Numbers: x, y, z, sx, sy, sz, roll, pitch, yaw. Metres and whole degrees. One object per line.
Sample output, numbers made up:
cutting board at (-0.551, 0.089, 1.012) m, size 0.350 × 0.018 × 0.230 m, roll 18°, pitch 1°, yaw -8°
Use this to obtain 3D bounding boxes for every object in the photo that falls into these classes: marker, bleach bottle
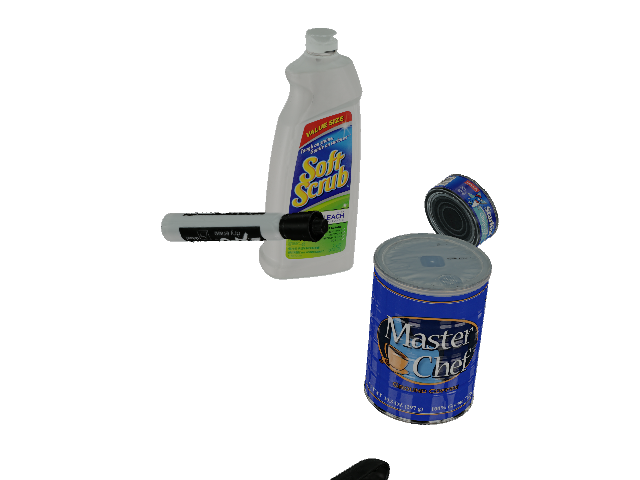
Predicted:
marker at (-0.048, -0.009, 0.663) m, size 0.121 × 0.020 × 0.020 m, roll 0°, pitch 0°, yaw 34°
bleach bottle at (-0.010, -0.087, 1.074) m, size 0.102 × 0.251 × 0.068 m, roll -6°, pitch 28°, yaw -15°

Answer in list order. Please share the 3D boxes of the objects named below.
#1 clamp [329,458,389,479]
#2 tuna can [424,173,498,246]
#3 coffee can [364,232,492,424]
clamp at (-0.040, 0.197, 0.661) m, size 0.210 × 0.036 × 0.164 m, roll -2°, pitch 28°, yaw 2°
tuna can at (0.160, -0.031, 1.223) m, size 0.033 × 0.086 × 0.086 m, roll -34°, pitch 18°, yaw -28°
coffee can at (0.094, 0.078, 0.957) m, size 0.103 × 0.140 × 0.103 m, roll 2°, pitch 28°, yaw -1°
